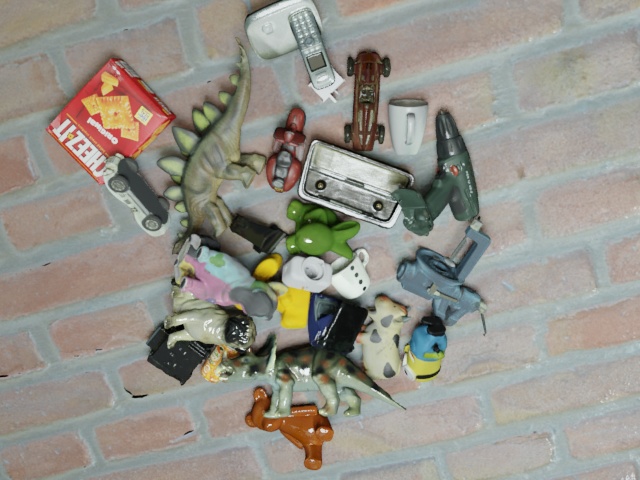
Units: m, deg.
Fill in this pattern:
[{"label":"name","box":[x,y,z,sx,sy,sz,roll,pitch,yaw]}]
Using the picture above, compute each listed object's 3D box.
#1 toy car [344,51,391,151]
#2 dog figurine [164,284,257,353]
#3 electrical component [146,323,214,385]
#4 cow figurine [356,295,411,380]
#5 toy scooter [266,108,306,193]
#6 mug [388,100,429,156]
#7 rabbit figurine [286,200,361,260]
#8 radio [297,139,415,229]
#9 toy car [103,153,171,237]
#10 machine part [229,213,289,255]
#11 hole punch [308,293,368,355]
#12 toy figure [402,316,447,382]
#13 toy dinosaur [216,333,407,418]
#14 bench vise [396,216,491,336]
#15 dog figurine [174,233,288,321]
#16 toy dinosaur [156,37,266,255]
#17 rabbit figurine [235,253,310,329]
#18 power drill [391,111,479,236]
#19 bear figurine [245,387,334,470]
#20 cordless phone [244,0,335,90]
[{"label":"toy car","box":[0.096,-0.285,1.113,0.089,0.053,0.202,3,103,-2]},{"label":"dog figurine","box":[-0.232,0.163,1.187,0.191,0.172,0.121,3,144,-5]},{"label":"electrical component","box":[-0.337,0.256,1.261,0.134,0.058,0.115,38,100,-7]},{"label":"cow figurine","box":[0.147,0.221,1.219,0.127,0.085,0.194,-4,101,10]},{"label":"toy scooter","box":[-0.068,-0.178,1.103,0.075,0.135,0.183,14,105,-3]},{"label":"mug","box":[0.182,-0.225,1.100,0.081,0.110,0.107,-4,117,-3]},{"label":"rabbit figurine","box":[-0.002,-0.003,1.123,0.159,0.170,0.121,13,103,0]},{"label":"radio","box":[0.071,-0.119,1.142,0.230,0.073,0.131,20,103,-2]},{"label":"toy car","box":[-0.384,-0.092,1.133,0.056,0.073,0.201,-14,132,20]},{"label":"machine part","box":[-0.136,-0.013,1.166,0.084,0.039,0.138,-40,139,16]},{"label":"hole punch","box":[0.027,0.179,1.163,0.092,0.142,0.115,24,90,36]},{"label":"toy figure","box":[0.239,0.249,1.198,0.089,0.082,0.180,17,128,5]},{"label":"toy dinosaur","box":[-0.020,0.298,1.203,0.405,0.131,0.192,-2,72,-1]},{"label":"bench vise","box":[0.295,0.067,1.154,0.224,0.129,0.240,29,114,1]},{"label":"dog figurine","box":[-0.178,0.085,1.103,0.219,0.192,0.108,28,95,-28]},{"label":"toy dinosaur","box":[-0.221,-0.172,1.125,0.198,0.105,0.471,29,104,-5]},{"label":"rabbit figurine","box":[-0.107,0.115,1.185,0.173,0.122,0.162,3,99,2]},{"label":"power drill","box":[0.236,-0.120,1.094,0.086,0.207,0.231,-3,120,47]},{"label":"bear figurine","box":[-0.077,0.434,1.261,0.196,0.132,0.120,21,101,-9]},{"label":"cordless phone","box":[-0.055,-0.374,1.066,0.147,0.089,0.184,-20,95,7]}]
